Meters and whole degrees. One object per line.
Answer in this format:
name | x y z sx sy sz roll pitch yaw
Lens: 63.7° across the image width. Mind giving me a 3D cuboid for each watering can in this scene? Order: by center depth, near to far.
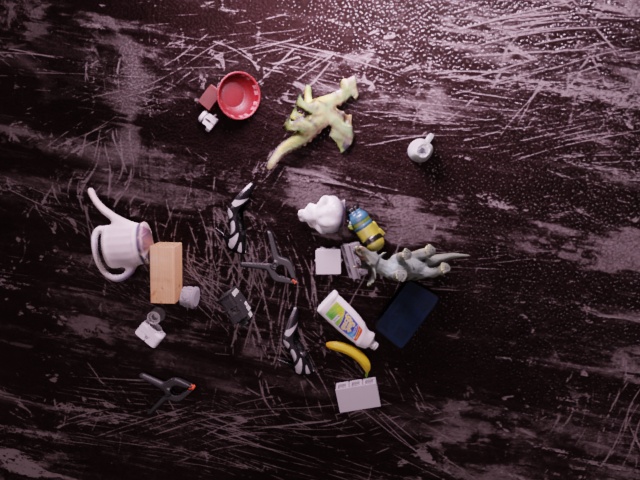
watering can | -0.716 -0.022 1.844 0.224 0.105 0.345 -6 98 3

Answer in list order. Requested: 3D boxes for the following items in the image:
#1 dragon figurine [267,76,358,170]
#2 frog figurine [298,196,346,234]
dragon figurine | 0.003 -0.382 1.762 0.242 0.123 0.407 25 99 -8
frog figurine | 0.005 -0.090 1.785 0.159 0.125 0.134 6 118 -8
